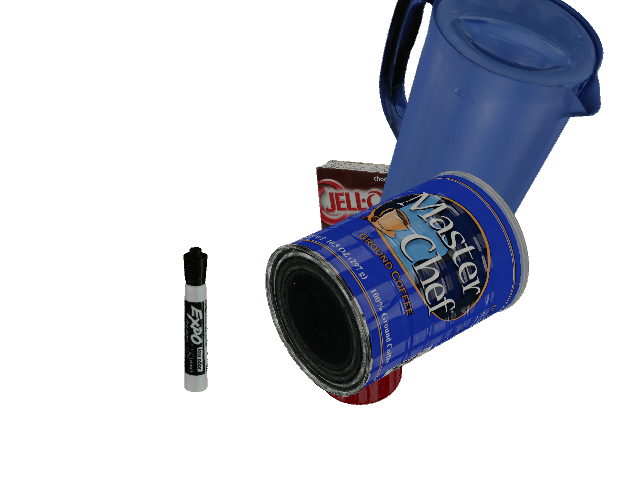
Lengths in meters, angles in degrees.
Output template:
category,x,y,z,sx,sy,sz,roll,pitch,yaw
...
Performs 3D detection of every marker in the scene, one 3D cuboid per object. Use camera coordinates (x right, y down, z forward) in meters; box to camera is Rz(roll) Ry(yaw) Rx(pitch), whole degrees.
category,x,y,z,sx,sy,sz,roll,pitch,yaw
marker,-0.099,0.063,0.847,0.020,0.121,0.020,2,21,-1

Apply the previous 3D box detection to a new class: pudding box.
category,x,y,z,sx,sy,sz,roll,pitch,yaw
pudding box,0.053,-0.038,1.172,0.114,0.090,0.039,6,24,29

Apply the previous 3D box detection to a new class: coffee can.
category,x,y,z,sx,sy,sz,roll,pitch,yaw
coffee can,0.050,0.025,0.693,0.140,0.103,0.103,-25,13,-31

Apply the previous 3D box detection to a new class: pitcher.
category,x,y,z,sx,sy,sz,roll,pitch,yaw
pitcher,0.116,-0.087,0.879,0.145,0.149,0.243,8,-44,-9

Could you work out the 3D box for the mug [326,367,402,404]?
category,x,y,z,sx,sy,sz,roll,pitch,yaw
mug,0.046,0.096,1.012,0.117,0.081,0.093,-23,42,-22
